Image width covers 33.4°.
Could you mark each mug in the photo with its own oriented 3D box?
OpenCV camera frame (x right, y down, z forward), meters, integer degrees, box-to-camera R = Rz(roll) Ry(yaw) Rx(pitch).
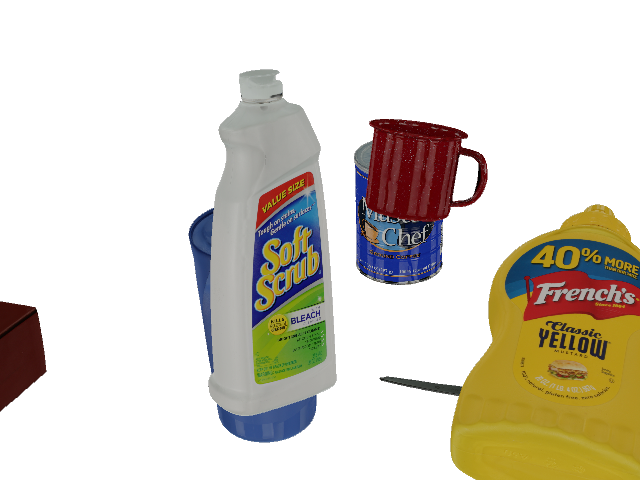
[{"bbox_3d":[0.098,-0.064,1.002,0.117,0.081,0.093,10,15,13],"label":"mug"}]

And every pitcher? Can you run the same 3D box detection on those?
[{"bbox_3d":[-0.066,0.092,1.108,0.149,0.243,0.145,-14,31,-21],"label":"pitcher"}]

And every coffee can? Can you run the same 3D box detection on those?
[{"bbox_3d":[0.091,-0.035,1.225,0.103,0.140,0.103,-2,29,1],"label":"coffee can"}]

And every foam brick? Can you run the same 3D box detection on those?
[{"bbox_3d":[-0.230,0.081,0.716,0.053,0.051,0.078,8,28,24],"label":"foam brick"}]

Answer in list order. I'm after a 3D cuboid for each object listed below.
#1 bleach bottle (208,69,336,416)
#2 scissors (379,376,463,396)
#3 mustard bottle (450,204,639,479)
[{"bbox_3d":[-0.043,-0.001,0.805,0.102,0.251,0.068,-14,21,-29],"label":"bleach bottle"},{"bbox_3d":[0.161,0.130,0.949,0.202,0.016,0.096,16,29,15],"label":"scissors"},{"bbox_3d":[0.134,0.046,0.557,0.096,0.058,0.191,9,43,16],"label":"mustard bottle"}]
